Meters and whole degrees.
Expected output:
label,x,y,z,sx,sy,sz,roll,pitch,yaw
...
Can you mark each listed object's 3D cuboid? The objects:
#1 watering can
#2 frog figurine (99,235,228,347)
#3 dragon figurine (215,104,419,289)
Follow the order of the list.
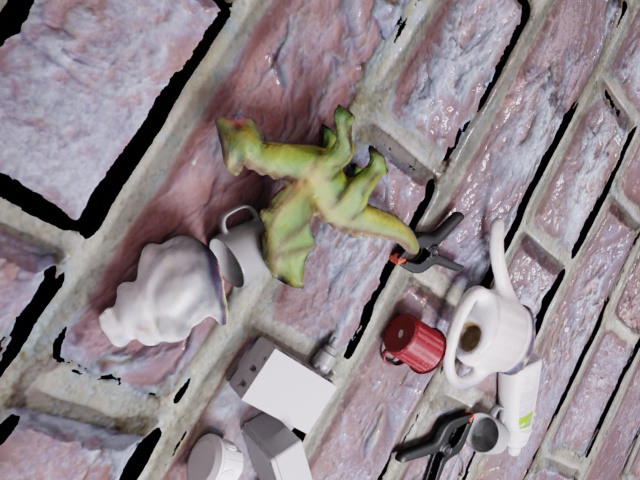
label,x,y,z,sx,sy,sz,roll,pitch,yaw
watering can,0.361,0.145,1.054,0.222,0.104,0.348,22,87,-35
frog figurine,-0.209,0.068,0.673,0.160,0.121,0.139,-13,75,-20
dragon figurine,0.002,-0.039,0.766,0.246,0.122,0.404,-50,119,-20
